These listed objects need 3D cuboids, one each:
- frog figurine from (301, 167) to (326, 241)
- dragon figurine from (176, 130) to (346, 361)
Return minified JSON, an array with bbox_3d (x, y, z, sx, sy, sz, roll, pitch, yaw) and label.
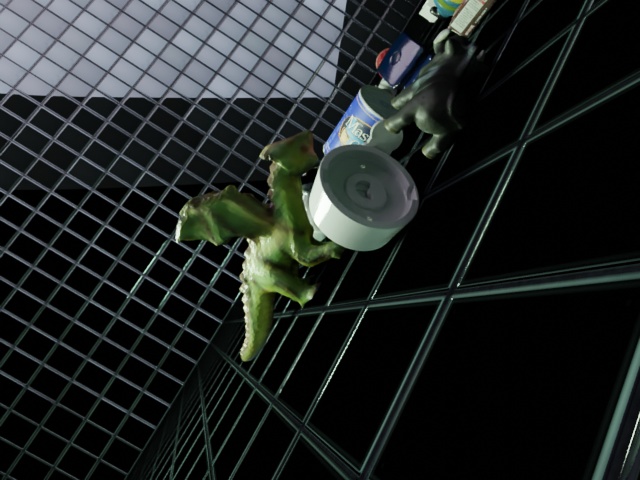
[{"bbox_3d":[0.003,-0.050,0.989,0.140,0.122,0.156,-90,-4,-64],"label":"frog figurine"},{"bbox_3d":[-0.107,0.014,0.800,0.405,0.242,0.124,-53,12,21],"label":"dragon figurine"}]
